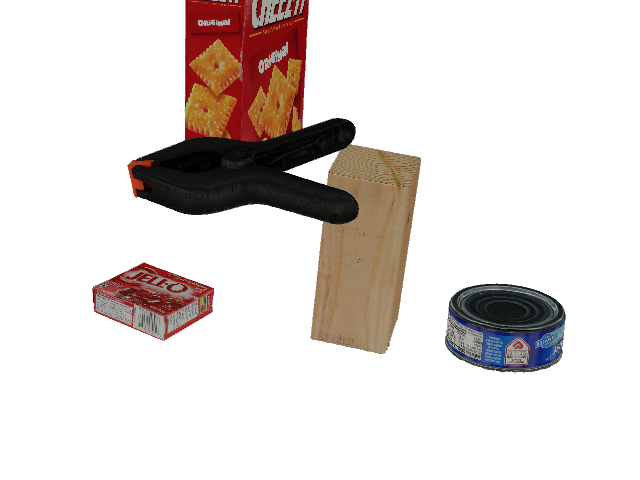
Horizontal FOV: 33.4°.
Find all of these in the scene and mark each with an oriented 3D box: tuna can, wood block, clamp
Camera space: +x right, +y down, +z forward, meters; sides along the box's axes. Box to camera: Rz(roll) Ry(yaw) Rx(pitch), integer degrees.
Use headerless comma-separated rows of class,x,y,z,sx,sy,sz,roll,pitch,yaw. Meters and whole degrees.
tuna can,0.135,0.062,0.781,0.086,0.034,0.086,1,20,-1
wood block,0.050,0.010,1.187,0.090,0.206,0.090,11,27,9
clamp,-0.050,-0.055,0.781,0.171,0.039,0.120,5,31,8

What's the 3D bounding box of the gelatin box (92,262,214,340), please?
gelatin box,-0.157,0.055,1.000,0.089,0.030,0.073,19,27,28

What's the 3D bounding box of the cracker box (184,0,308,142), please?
cracker box,-0.069,-0.170,1.062,0.072,0.214,0.164,11,22,18
